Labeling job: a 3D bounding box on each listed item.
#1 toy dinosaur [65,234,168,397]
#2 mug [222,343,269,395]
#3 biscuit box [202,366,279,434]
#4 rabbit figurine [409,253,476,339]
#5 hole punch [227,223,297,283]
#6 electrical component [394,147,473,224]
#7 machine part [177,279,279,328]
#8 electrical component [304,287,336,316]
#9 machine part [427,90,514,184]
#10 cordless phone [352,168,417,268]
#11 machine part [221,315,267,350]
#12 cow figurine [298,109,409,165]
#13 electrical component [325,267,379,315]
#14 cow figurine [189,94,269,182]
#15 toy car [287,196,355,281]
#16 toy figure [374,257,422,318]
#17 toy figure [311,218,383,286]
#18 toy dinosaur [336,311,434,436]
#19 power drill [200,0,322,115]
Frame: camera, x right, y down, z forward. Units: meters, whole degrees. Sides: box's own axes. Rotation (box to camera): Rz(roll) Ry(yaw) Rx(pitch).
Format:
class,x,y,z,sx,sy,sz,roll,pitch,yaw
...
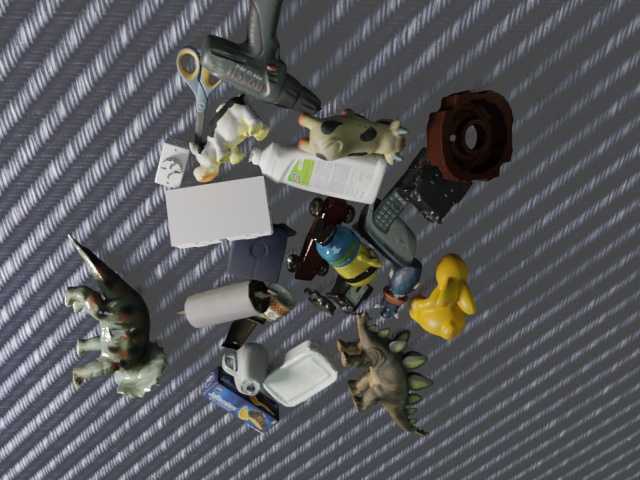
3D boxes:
class,x,y,z,sx,sy,sz,roll,pitch,yaw
toy dinosaur,-0.425,0.181,1.138,0.192,0.131,0.404,-2,115,-18
mug,-0.168,0.294,1.223,0.109,0.107,0.080,24,112,-20
biscuit box,-0.189,0.386,1.298,0.059,0.063,0.202,-43,115,16
rabbit figurine,0.270,0.115,1.157,0.122,0.162,0.173,12,100,1
hole punch,-0.127,0.021,1.090,0.142,0.092,0.115,13,113,-8
electrical component,0.226,-0.115,1.041,0.114,0.058,0.134,37,85,-25
machine part,-0.194,0.132,1.122,0.243,0.079,0.079,-16,121,24
electrical component,0.006,0.139,1.179,0.094,0.063,0.021,47,72,-26
machine part,0.276,-0.189,0.990,0.179,0.056,0.179,-4,99,-24
cordless phone,0.169,-0.051,1.090,0.146,0.089,0.184,41,89,-23
machine part,-0.171,0.191,1.207,0.084,0.039,0.138,25,112,-23
cow figurine,0.072,-0.185,0.966,0.195,0.127,0.085,-13,127,-32
electrical component,0.075,0.095,1.166,0.074,0.048,0.119,43,68,-27
cow figurine,-0.180,-0.184,0.975,0.167,0.068,0.098,-39,79,14
toy car,-0.002,-0.003,1.106,0.089,0.053,0.202,7,121,-32
toy figure,0.175,0.108,1.181,0.058,0.064,0.154,-10,134,-44
toy figure,0.049,0.027,1.067,0.089,0.082,0.180,-39,135,17
toy dinosaur,0.165,0.335,1.282,0.199,0.105,0.470,-17,124,0
power drill,-0.073,-0.334,0.908,0.232,0.086,0.207,12,124,-21
